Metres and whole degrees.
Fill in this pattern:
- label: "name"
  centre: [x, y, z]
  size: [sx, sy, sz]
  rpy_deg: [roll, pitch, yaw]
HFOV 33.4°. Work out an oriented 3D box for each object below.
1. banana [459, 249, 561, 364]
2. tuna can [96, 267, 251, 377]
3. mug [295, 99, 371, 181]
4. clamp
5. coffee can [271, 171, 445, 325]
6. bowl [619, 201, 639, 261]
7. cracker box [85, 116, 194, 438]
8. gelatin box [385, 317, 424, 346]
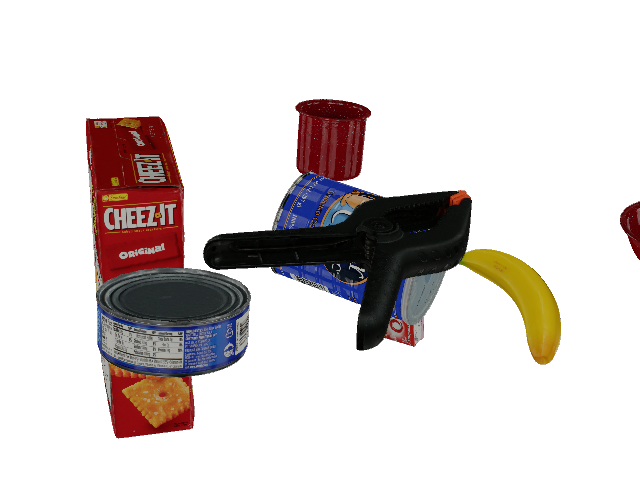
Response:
- label: "banana"
  centre: [0.203, 0.059, 1.109]
  size: [0.069, 0.037, 0.198]
  rpy_deg: [-33, 37, -5]
- label: "tuna can"
  centre: [-0.082, 0.045, 0.599]
  size: [0.086, 0.034, 0.086]
  rpy_deg: [3, 17, -1]
- label: "mug"
  centre: [0.019, -0.127, 1.326]
  size: [0.093, 0.081, 0.117]
  rpy_deg: [15, 24, 25]
- label: "clamp"
  centre: [0.031, 0.003, 0.777]
  size: [0.165, 0.036, 0.209]
  rpy_deg: [22, 34, 33]
- label: "coffee can"
  centre: [0.038, 0.006, 0.978]
  size: [0.140, 0.103, 0.102]
  rpy_deg: [20, 7, 20]
- label: "bowl"
  centre: [0.402, 0.008, 1.149]
  size: [0.162, 0.055, 0.162]
  rpy_deg: [-1, 26, 0]
- label: "cracker box"
  centre: [-0.147, 0.025, 0.868]
  size: [0.072, 0.214, 0.164]
  rpy_deg: [-5, 26, -13]
- label: "gelatin box"
  centre: [0.092, 0.083, 1.346]
  size: [0.073, 0.089, 0.030]
  rpy_deg: [14, 31, 33]
